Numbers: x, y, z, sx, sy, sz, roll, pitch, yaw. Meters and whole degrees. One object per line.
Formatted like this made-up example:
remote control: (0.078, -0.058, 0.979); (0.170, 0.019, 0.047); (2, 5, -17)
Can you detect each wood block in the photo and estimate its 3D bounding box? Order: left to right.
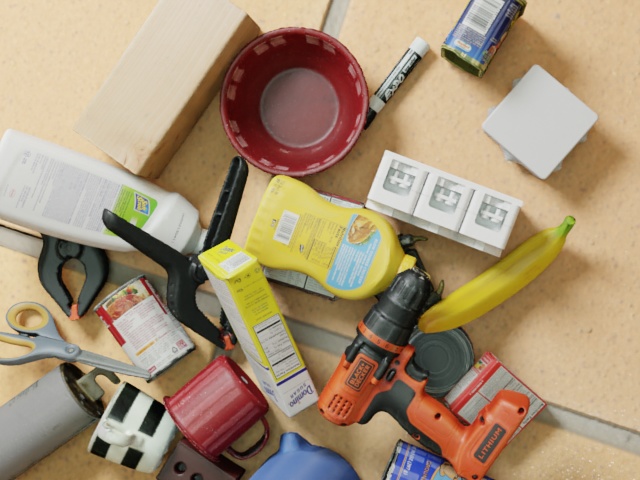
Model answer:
wood block: (-0.164, -0.177, 1.159); (0.091, 0.090, 0.206); (35, 94, 5)

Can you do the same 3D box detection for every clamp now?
clamp: (-0.269, 0.002, 1.198); (0.120, 0.039, 0.171); (-12, 92, 4)
clamp: (-0.138, 0.027, 1.144); (0.164, 0.036, 0.210); (-16, 112, -20)

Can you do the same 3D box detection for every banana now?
banana: (0.187, 0.041, 1.134); (0.198, 0.069, 0.037); (-37, 59, 0)

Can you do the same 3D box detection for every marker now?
marker: (0.077, -0.169, 1.169); (0.020, 0.020, 0.121); (38, 94, 4)

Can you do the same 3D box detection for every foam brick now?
foam brick: (-0.131, 0.259, 1.179); (0.078, 0.051, 0.053); (33, 94, 4)

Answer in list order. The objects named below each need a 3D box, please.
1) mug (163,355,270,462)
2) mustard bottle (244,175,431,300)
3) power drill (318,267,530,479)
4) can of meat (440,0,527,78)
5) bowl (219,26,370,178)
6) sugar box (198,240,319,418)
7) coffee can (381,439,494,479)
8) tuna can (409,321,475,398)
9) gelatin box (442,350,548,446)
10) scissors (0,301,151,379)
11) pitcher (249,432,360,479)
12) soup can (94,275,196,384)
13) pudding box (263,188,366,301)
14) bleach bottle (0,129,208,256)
mug: (-0.102, 0.188, 1.161); (0.081, 0.093, 0.117); (-41, 102, 0)
mustard bottle: (0.024, 0.009, 1.116); (0.191, 0.058, 0.096); (23, 94, 7)
power drill: (0.114, 0.143, 1.081); (0.187, 0.057, 0.184); (32, 106, 5)
can of meat: (0.169, -0.221, 1.119); (0.057, 0.102, 0.084); (31, 96, 5)
bowl: (-0.026, -0.147, 1.162); (0.162, 0.055, 0.162); (0, 91, 6)
sugar box: (-0.063, 0.092, 1.119); (0.048, 0.093, 0.176); (-31, 113, -13)
coffee can: (0.130, 0.284, 1.126); (0.140, 0.102, 0.103); (22, 93, 5)
tuna can: (0.125, 0.127, 1.160); (0.086, 0.033, 0.086); (0, 91, 6)
gelatin box: (0.187, 0.173, 1.140); (0.089, 0.030, 0.073); (40, 95, -24)
scissors: (-0.276, 0.110, 1.180); (0.202, 0.096, 0.016); (2, 135, 5)
pitcher: (-0.034, 0.303, 1.073); (0.149, 0.242, 0.145); (35, 97, 10)
soup can: (-0.192, 0.098, 1.176); (0.068, 0.068, 0.102); (-37, 88, 5)
pudding box: (-0.008, 0.001, 1.170); (0.090, 0.039, 0.113); (17, 90, 6)
bleach bottle: (-0.235, -0.030, 1.155); (0.250, 0.068, 0.102); (22, 92, -15)
